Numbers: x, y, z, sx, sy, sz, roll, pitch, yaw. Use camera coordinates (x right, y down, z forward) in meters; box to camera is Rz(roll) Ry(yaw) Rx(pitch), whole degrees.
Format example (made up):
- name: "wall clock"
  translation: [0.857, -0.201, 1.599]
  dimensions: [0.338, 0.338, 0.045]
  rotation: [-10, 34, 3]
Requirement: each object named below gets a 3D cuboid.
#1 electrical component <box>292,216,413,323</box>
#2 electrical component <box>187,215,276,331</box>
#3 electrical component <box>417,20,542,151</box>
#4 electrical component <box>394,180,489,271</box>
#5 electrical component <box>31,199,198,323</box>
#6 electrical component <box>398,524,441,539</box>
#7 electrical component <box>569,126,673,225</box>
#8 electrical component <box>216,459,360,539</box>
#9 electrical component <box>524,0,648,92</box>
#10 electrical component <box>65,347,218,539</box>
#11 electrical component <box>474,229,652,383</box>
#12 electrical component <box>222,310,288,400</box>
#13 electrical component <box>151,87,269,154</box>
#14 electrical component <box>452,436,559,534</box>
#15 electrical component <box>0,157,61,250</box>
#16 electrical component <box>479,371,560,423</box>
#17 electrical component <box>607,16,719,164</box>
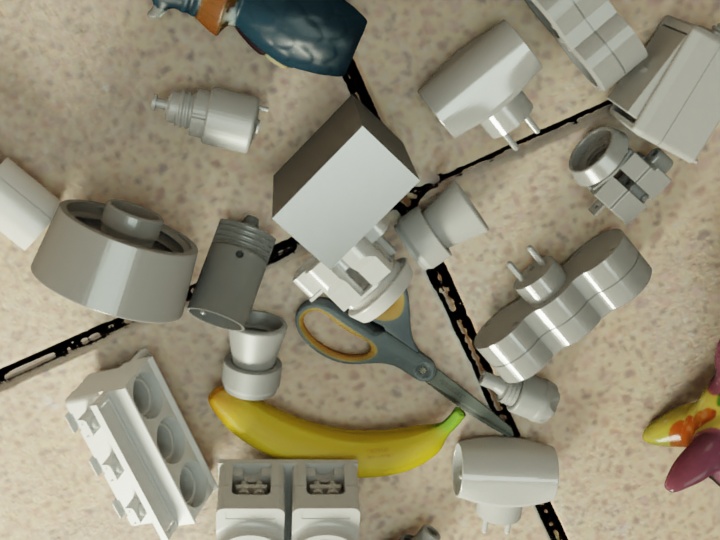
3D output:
- name: "electrical component"
  translation: [0.000, 0.000, 0.765]
  dimensions: [0.078, 0.058, 0.057]
  rotation: [-41, 103, 19]
- name: "electrical component"
  translation: [-0.090, -0.001, 0.773]
  dimensions: [0.043, 0.043, 0.081]
  rotation: [22, 73, -11]
- name: "electrical component"
  translation: [0.094, -0.119, 0.750]
  dimensions: [0.077, 0.044, 0.079]
  rotation: [-39, 108, 10]
- name: "electrical component"
  translation: [0.059, -0.032, 0.779]
  dimensions: [0.055, 0.045, 0.045]
  rotation: [-35, 109, 9]
- name: "electrical component"
  translation: [-0.164, -0.014, 0.740]
  dimensions: [0.108, 0.108, 0.060]
  rotation: [20, 101, -11]
- name: "electrical component"
  translation: [0.041, 0.236, 0.878]
  dimensions: [0.043, 0.043, 0.062]
  rotation: [32, 104, -14]
- name: "electrical component"
  translation: [0.184, -0.071, 0.774]
  dimensions: [0.055, 0.048, 0.066]
  rotation: [37, 104, -23]
- name: "electrical component"
  translation: [-0.058, 0.237, 0.840]
  dimensions: [0.105, 0.060, 0.186]
  rotation: [1, 123, -4]
- name: "electrical component"
  translation: [0.151, -0.195, 0.722]
  dimensions: [0.074, 0.052, 0.138]
  rotation: [-40, 108, 10]
- name: "electrical component"
  translation: [-0.166, 0.132, 0.812]
  dimensions: [0.063, 0.078, 0.121]
  rotation: [-13, 112, 24]
- name: "electrical component"
  translation: [0.140, 0.015, 0.798]
  dimensions: [0.138, 0.052, 0.073]
  rotation: [-39, 104, 10]
- name: "electrical component"
  translation: [-0.079, 0.064, 0.804]
  dimensions: [0.045, 0.045, 0.055]
  rotation: [6, 110, -6]
- name: "electrical component"
  translation: [-0.104, -0.107, 0.742]
  dimensions: [0.078, 0.040, 0.040]
  rotation: [13, 109, -8]
- name: "electrical component"
  translation: [0.113, 0.177, 0.861]
  dimensions: [0.077, 0.043, 0.079]
  rotation: [3, 110, -6]
- name: "electrical component"
  translation: [-0.252, -0.056, 0.749]
  dimensions: [0.081, 0.043, 0.043]
  rotation: [42, 102, -17]
- name: "electrical component"
  translation: [0.122, 0.094, 0.836]
  dimensions: [0.061, 0.035, 0.035]
  rotation: [22, 107, -9]
- name: "electrical component"
  translation: [0.222, -0.133, 0.744]
  dimensions: [0.061, 0.061, 0.096]
  rotation: [25, 107, -13]
